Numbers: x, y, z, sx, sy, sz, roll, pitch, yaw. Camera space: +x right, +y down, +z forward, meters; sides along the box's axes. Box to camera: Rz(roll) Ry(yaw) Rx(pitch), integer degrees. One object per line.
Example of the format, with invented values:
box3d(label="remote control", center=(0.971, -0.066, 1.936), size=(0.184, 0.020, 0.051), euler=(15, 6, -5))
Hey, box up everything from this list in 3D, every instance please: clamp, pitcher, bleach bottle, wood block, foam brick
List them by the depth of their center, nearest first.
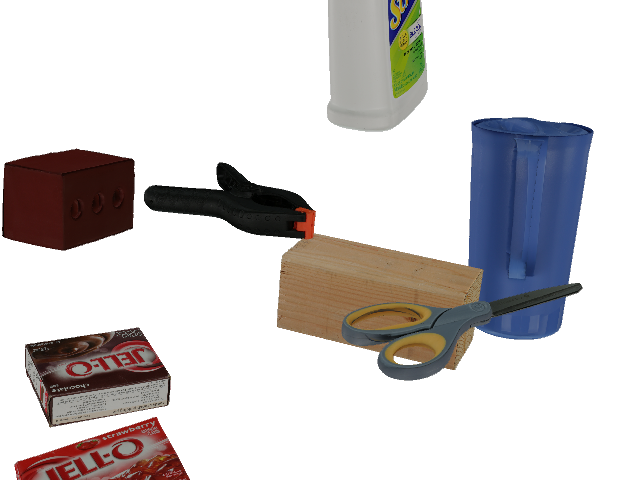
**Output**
box3d(label="foam brick", center=(-0.171, -0.030, 0.727), size=(0.051, 0.053, 0.078), euler=(13, 18, 25))
box3d(label="bleach bottle", center=(0.040, -0.221, 0.857), size=(0.068, 0.251, 0.102), euler=(12, 36, 27))
box3d(label="clamp", center=(-0.084, -0.035, 1.031), size=(0.120, 0.039, 0.172), euler=(-25, 33, -39))
box3d(label="wood block", center=(0.065, 0.065, 1.183), size=(0.206, 0.091, 0.090), euler=(13, 23, 18))
box3d(label="pitcher", center=(0.227, -0.014, 1.200), size=(0.149, 0.243, 0.145), euler=(-7, 17, -33))

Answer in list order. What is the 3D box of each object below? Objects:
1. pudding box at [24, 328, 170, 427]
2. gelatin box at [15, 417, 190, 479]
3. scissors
box3d(label="pudding box", center=(-0.203, 0.123, 0.972), size=(0.113, 0.039, 0.090), euler=(-9, 28, -26))
box3d(label="gelatin box", center=(-0.124, 0.142, 0.612), size=(0.089, 0.030, 0.073), euler=(-15, 27, -19))
box3d(label="scissors", center=(0.118, 0.067, 0.810), size=(0.201, 0.016, 0.096), euler=(-5, 31, -7))
